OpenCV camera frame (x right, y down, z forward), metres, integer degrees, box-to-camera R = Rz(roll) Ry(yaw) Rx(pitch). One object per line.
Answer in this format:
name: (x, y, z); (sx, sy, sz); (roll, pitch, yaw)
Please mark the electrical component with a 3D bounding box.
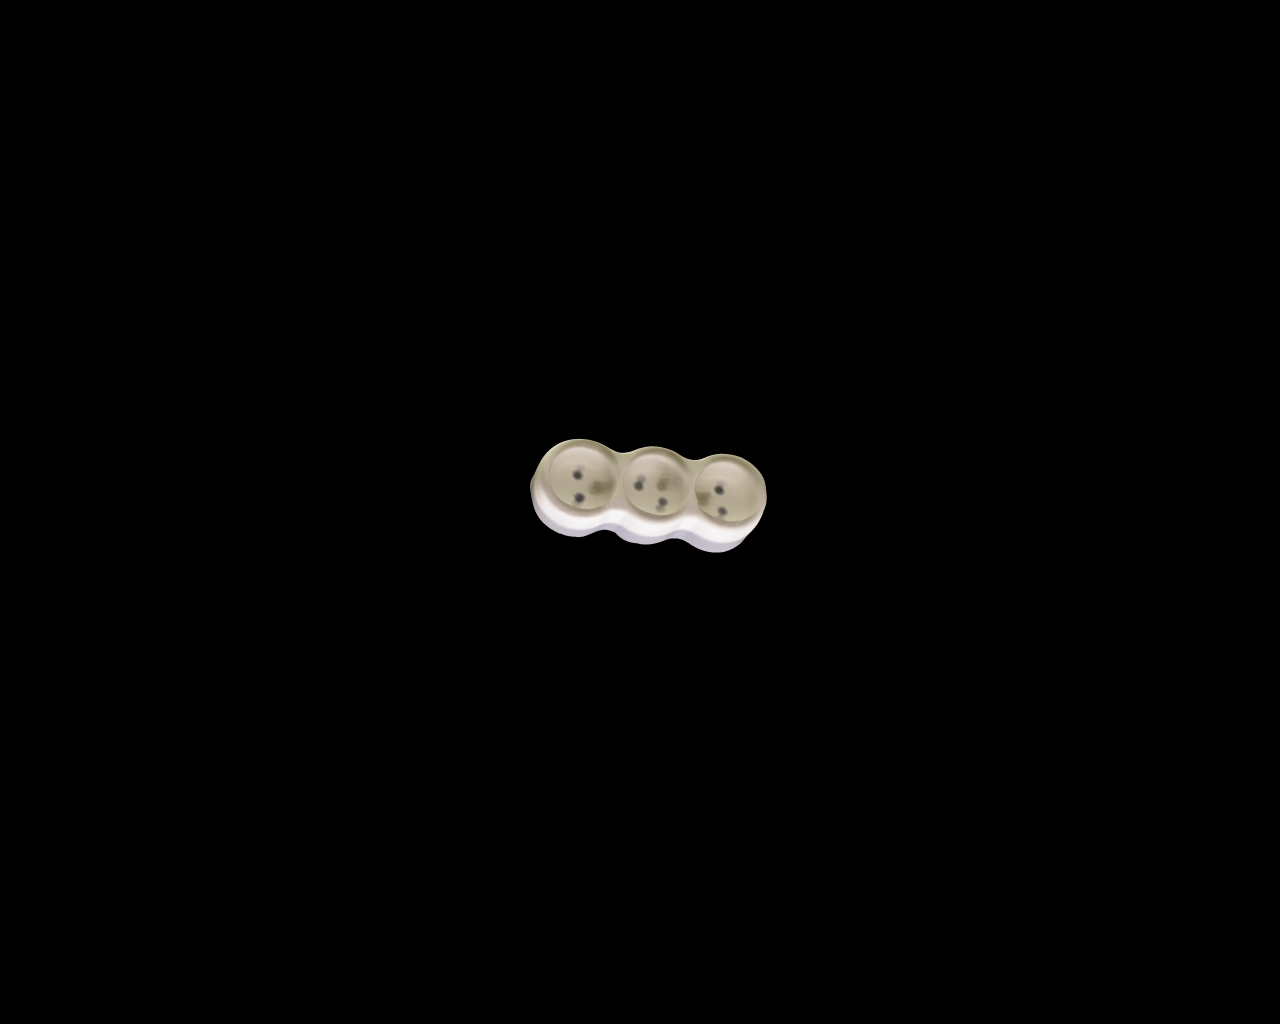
electrical component: (0.001, -0.003, 0.650); (0.138, 0.052, 0.073); (6, -23, -14)
